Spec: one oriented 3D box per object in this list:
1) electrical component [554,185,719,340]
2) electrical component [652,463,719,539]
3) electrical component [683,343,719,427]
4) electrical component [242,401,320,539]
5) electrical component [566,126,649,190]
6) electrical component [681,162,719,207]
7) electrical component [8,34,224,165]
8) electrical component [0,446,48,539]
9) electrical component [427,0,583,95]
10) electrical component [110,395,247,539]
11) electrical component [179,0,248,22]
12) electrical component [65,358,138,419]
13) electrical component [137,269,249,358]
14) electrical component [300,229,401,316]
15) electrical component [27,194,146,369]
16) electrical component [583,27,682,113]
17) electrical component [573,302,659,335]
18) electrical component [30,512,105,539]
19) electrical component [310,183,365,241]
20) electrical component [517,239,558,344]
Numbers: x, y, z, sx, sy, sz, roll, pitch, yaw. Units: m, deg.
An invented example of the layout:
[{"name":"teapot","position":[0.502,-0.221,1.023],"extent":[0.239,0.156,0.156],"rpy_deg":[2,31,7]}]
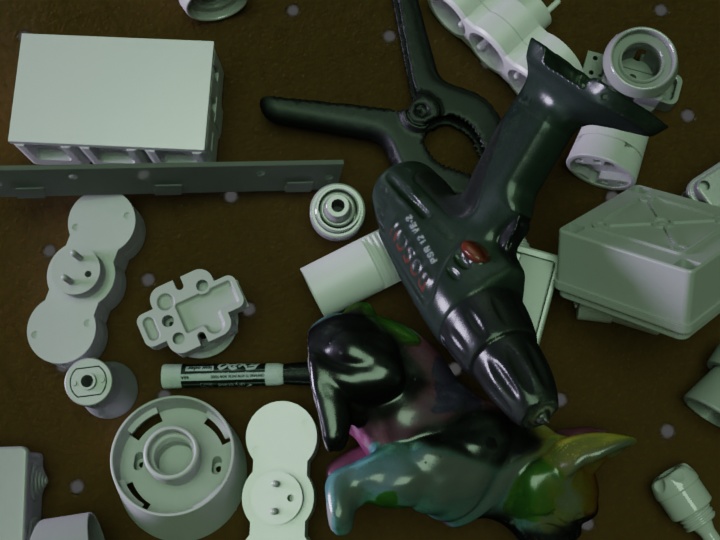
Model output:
[{"name":"electrical component","position":[0.214,-0.009,0.768],"extent":[0.109,0.056,0.109],"rpy_deg":[22,36,39]},{"name":"electrical component","position":[0.242,0.174,0.783],"extent":[0.035,0.035,0.061],"rpy_deg":[-32,81,-5]},{"name":"electrical component","position":[0.274,0.085,0.796],"extent":[0.045,0.045,0.055],"rpy_deg":[35,81,8]},{"name":"electrical component","position":[-0.059,0.163,0.773],"extent":[0.052,0.073,0.138],"rpy_deg":[1,78,2]},{"name":"electrical component","position":[0.194,-0.095,0.833],"extent":[0.055,0.055,0.047],"rpy_deg":[21,76,6]},{"name":"electrical component","position":[0.310,-0.057,0.820],"extent":[0.113,0.057,0.078],"rpy_deg":[-32,79,-5]},{"name":"electrical component","position":[-0.188,-0.129,0.845],"extent":[0.150,0.061,0.089],"rpy_deg":[3,78,2]},{"name":"electrical component","position":[-0.281,0.176,0.788],"extent":[0.100,0.048,0.099],"rpy_deg":[-2,78,1]},{"name":"electrical component","position":[0.127,-0.198,0.857],"extent":[0.074,0.052,0.138],"rpy_deg":[-43,80,-7]},{"name":"electrical component","position":[-0.135,0.145,0.796],"extent":[0.099,0.064,0.099],"rpy_deg":[0,64,1]},{"name":"electrical component","position":[-0.123,-0.239,0.870],"extent":[0.078,0.058,0.057],"rpy_deg":[-16,75,-2]},{"name":"electrical component","position":[-0.194,0.086,0.797],"extent":[0.044,0.065,0.044],"rpy_deg":[0,78,1]},{"name":"electrical component","position":[-0.123,0.036,0.811],"extent":[0.078,0.057,0.058],"rpy_deg":[-25,78,-4]},{"name":"electrical component","position":[0.000,0.000,0.822],"extent":[0.081,0.043,0.043],"rpy_deg":[-27,78,-4]},{"name":"electrical component","position":[-0.210,0.004,0.811],"extent":[0.052,0.073,0.138],"rpy_deg":[17,79,5]},{"name":"electrical component","position":[0.216,-0.155,0.843],"extent":[0.078,0.057,0.058],"rpy_deg":[17,79,5]},{"name":"electrical component","position":[0.195,0.024,0.814],"extent":[0.065,0.044,0.044],"rpy_deg":[7,78,8]},{"name":"electrical component","position":[-0.204,0.221,0.753],"extent":[0.064,0.099,0.099],"rpy_deg":[-14,78,-8]},{"name":"electrical component","position":[-0.017,-0.045,0.821],"extent":[0.043,0.062,0.043],"rpy_deg":[0,86,-2]},{"name":"electrical component","position":[0.111,0.017,0.807],"extent":[0.062,0.061,0.096],"rpy_deg":[16,79,5]}]
